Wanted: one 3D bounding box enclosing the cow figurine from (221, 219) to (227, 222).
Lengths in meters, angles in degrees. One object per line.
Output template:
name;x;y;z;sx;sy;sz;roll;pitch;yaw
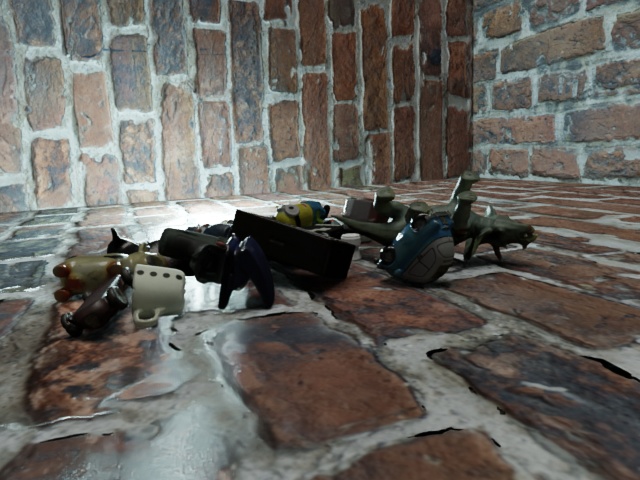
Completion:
cow figurine;-0.194;-0.022;1.469;0.167;0.068;0.098;-6;15;-2

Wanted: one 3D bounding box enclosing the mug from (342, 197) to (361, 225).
mug;0.114;-0.070;1.558;0.110;0.107;0.081;-2;11;12

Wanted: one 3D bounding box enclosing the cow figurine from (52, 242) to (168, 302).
cow figurine;-0.389;0.060;1.022;0.195;0.085;0.127;-5;16;-9

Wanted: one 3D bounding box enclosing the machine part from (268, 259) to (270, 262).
machine part;-0.099;0.025;1.262;0.139;0.039;0.084;-10;6;-14

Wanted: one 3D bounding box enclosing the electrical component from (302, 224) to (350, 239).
electrical component;-0.003;-0.004;1.351;0.115;0.058;0.134;1;11;32

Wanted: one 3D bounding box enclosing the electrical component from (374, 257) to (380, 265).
electrical component;0.162;0.045;1.120;0.094;0.021;0.063;-1;10;-15

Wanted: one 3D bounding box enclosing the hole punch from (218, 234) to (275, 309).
hole punch;-0.119;0.053;0.906;0.092;0.115;0.142;5;10;0

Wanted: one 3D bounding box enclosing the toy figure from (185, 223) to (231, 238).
toy figure;-0.254;-0.010;1.228;0.155;0.057;0.064;1;4;41

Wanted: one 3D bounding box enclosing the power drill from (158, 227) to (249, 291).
power drill;-0.195;0.033;1.065;0.232;0.086;0.207;15;10;-24

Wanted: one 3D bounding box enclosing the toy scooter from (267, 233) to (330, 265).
toy scooter;-0.026;0.019;1.180;0.184;0.075;0.135;-2;8;-24

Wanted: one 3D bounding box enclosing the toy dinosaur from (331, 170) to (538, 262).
toy dinosaur;0.225;-0.023;1.104;0.405;0.191;0.131;-8;36;-2

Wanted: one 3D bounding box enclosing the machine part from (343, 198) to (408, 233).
machine part;0.175;-0.039;1.271;0.201;0.087;0.202;12;1;-28

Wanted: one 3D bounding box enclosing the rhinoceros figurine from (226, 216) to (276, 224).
rhinoceros figurine;-0.164;-0.016;1.349;0.112;0.073;0.190;-13;-7;24

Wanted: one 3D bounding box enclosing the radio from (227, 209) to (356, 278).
radio;-0.052;0.007;1.044;0.230;0.073;0.131;20;3;28

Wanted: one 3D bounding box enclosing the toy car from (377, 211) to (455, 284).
toy car;0.191;0.025;0.981;0.109;0.161;0.103;-4;52;-49

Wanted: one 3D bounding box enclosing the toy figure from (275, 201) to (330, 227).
toy figure;-0.047;-0.061;1.464;0.082;0.089;0.180;-10;1;41

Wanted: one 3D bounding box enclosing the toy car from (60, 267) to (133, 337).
toy car;-0.337;0.096;0.843;0.089;0.053;0.202;-34;13;-6

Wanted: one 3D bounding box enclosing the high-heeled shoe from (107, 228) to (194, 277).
high-heeled shoe;-0.371;0.053;1.185;0.249;0.145;0.086;27;57;15
